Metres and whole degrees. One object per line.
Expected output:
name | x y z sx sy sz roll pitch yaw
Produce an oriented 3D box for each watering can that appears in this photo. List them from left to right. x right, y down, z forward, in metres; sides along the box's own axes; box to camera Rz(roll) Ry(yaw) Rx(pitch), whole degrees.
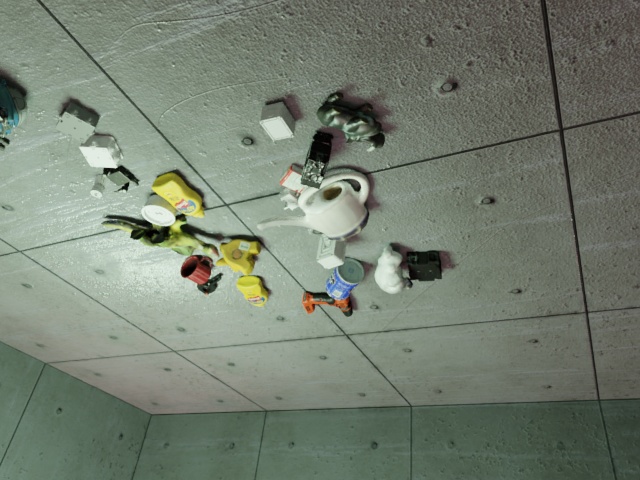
watering can | 0.005 -0.077 1.536 0.346 0.106 0.220 -30 132 13

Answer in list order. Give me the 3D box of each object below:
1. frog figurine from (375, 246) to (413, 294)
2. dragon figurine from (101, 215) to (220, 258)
frog figurine | 0.235 0.103 1.755 0.122 0.141 0.156 -23 138 12
dragon figurine | -0.538 0.006 1.806 0.411 0.124 0.238 8 154 20
